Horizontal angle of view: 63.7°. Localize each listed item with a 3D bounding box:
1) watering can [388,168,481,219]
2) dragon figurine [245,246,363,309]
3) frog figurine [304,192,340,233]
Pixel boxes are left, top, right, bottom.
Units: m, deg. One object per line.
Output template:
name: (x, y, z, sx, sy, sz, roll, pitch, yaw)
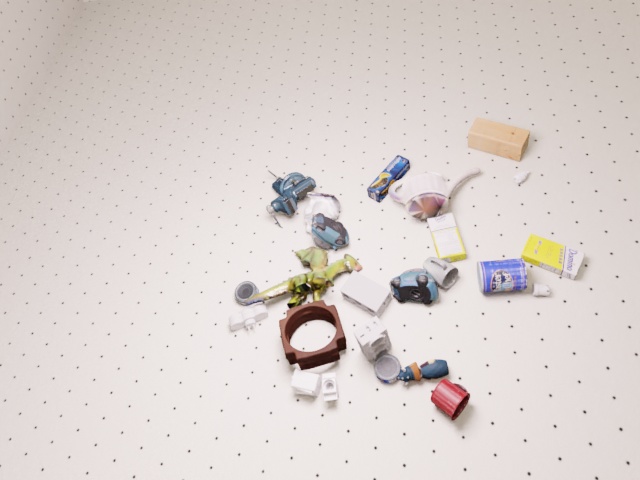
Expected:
watering can: (0.424, -0.184, 1.878, 0.347, 0.102, 0.230, -9, 38, 10)
dragon figurine: (-0.054, 0.121, 1.830, 0.410, 0.119, 0.249, -4, 38, 8)
frog figurine: (0.006, -0.099, 1.960, 0.137, 0.123, 0.159, 7, 96, 9)
